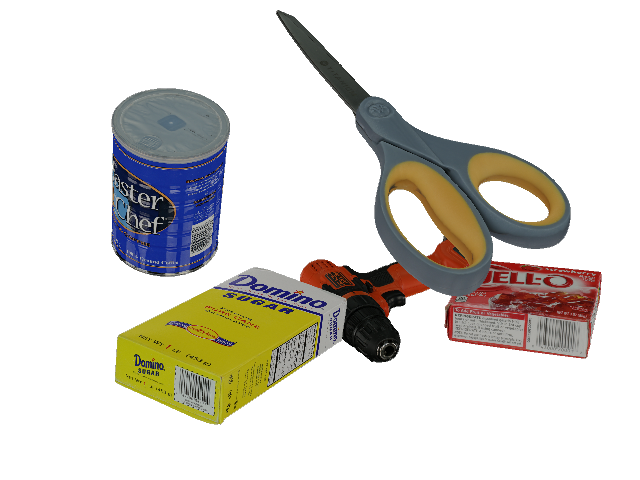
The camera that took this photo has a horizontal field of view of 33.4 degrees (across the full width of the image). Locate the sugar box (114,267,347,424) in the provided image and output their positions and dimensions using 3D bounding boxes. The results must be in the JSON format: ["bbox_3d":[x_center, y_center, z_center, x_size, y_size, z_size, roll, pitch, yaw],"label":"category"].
[{"bbox_3d":[-0.062,0.073,0.804,0.093,0.048,0.175,19,26,25],"label":"sugar box"}]

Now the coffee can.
[{"bbox_3d":[-0.139,-0.052,0.973,0.102,0.140,0.103,6,42,-5],"label":"coffee can"}]

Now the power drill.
[{"bbox_3d":[0.091,0.057,1.098,0.187,0.057,0.185,-11,27,-20],"label":"power drill"}]

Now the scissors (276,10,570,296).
[{"bbox_3d":[0.047,-0.053,0.502,0.096,0.202,0.016,-6,-44,-15],"label":"scissors"}]

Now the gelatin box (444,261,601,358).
[{"bbox_3d":[0.131,0.041,0.683,0.089,0.030,0.073,6,24,18],"label":"gelatin box"}]
